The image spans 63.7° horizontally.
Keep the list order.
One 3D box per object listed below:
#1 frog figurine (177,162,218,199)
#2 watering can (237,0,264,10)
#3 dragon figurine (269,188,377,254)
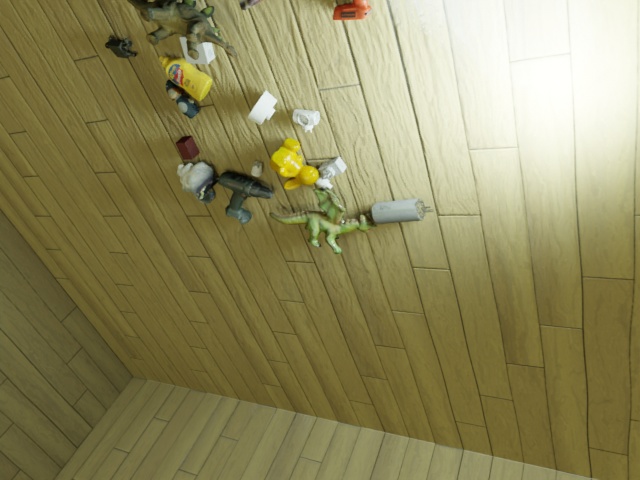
[{"bbox_3d":[-0.499,-0.254,2.033,0.160,0.123,0.136,40,105,4],"label":"frog figurine"},{"bbox_3d":[-0.187,-0.755,1.366,0.345,0.106,0.221,-16,131,40],"label":"watering can"},{"bbox_3d":[0.006,-0.095,1.892,0.411,0.125,0.237,21,130,9],"label":"dragon figurine"}]
